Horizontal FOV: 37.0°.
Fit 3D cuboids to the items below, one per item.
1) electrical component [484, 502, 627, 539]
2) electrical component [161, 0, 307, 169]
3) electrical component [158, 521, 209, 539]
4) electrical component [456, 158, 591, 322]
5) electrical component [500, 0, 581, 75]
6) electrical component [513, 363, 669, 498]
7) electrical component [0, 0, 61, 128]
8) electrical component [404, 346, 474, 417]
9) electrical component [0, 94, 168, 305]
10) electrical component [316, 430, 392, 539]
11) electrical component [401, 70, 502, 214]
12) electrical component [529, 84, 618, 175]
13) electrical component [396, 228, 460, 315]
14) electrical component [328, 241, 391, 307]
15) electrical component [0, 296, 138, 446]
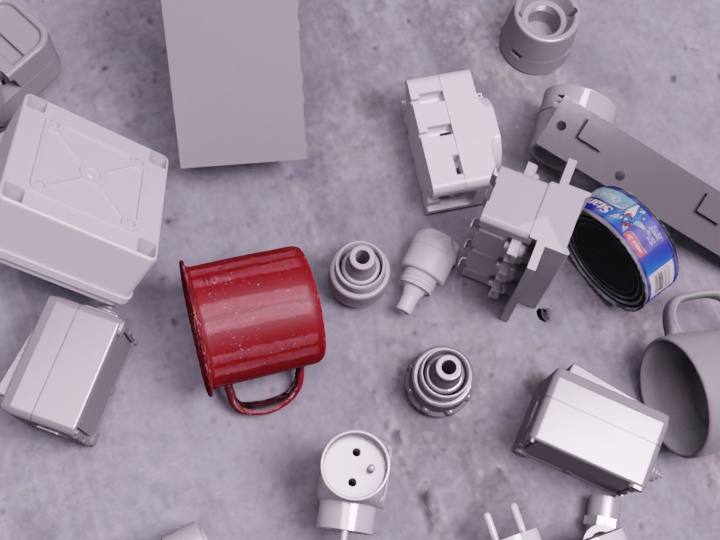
[{"bbox_3d":[0.100,0.185,0.676,0.138,0.052,0.073,-25,74,20],"label":"electrical component"},{"bbox_3d":[-0.087,-0.153,0.740,0.089,0.061,0.150,-5,116,-5],"label":"electrical component"},{"bbox_3d":[-0.108,0.215,0.677,0.059,0.053,0.095,-27,76,-10],"label":"electrical component"},{"bbox_3d":[0.106,-0.021,0.724,0.063,0.121,0.078,22,73,6],"label":"electrical component"},{"bbox_3d":[0.137,-0.183,0.813,0.055,0.047,0.055,1,73,-3],"label":"electrical component"},{"bbox_3d":[0.161,0.109,0.719,0.096,0.061,0.061,24,74,4],"label":"electrical component"},{"bbox_3d":[-0.266,-0.140,0.772,0.054,0.059,0.095,42,76,9],"label":"electrical component"},{"bbox_3d":[0.056,0.072,0.724,0.048,0.062,0.048,1,73,-3],"label":"electrical component"},{"bbox_3d":[-0.189,-0.046,0.709,0.109,0.056,0.108,24,39,-26],"label":"electrical component"},{"bbox_3d":[-0.007,0.147,0.690,0.044,0.077,0.079,9,74,0],"label":"electrical component"},{"bbox_3d":[0.068,-0.093,0.781,0.056,0.050,0.089,-11,74,-6],"label":"electrical component"},{"bbox_3d":[0.155,-0.101,0.786,0.055,0.055,0.047,20,77,3],"label":"electrical component"},{"bbox_3d":[0.044,0.003,0.759,0.035,0.035,0.061,27,77,5],"label":"electrical component"},{"bbox_3d":[0.000,0.000,0.743,0.043,0.062,0.043,1,74,-3],"label":"electrical component"},{"bbox_3d":[-0.192,0.061,0.714,0.061,0.061,0.096,19,73,3],"label":"electrical component"}]
